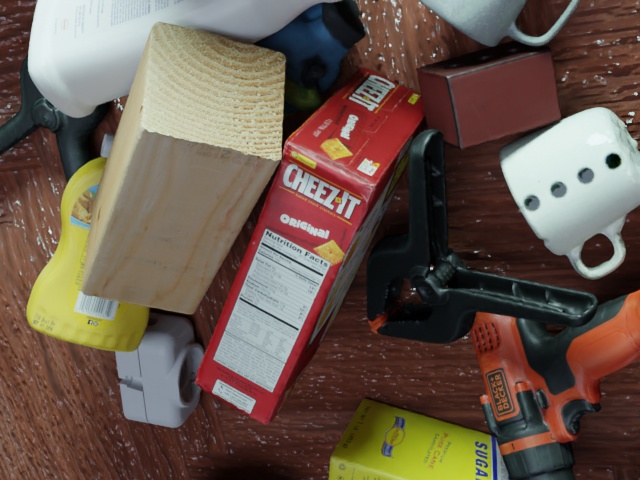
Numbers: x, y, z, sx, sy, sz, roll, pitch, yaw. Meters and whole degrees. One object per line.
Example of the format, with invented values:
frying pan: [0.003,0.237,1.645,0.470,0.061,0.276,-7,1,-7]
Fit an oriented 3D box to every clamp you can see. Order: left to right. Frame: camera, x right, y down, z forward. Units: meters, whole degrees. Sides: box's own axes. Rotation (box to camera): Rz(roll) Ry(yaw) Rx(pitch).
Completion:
clamp: [-0.226,-0.104,0.882,0.120,0.039,0.172,19,117,7]
clamp: [0.095,0.031,0.768,0.164,0.036,0.210,45,148,8]

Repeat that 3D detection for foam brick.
foam brick: [0.113,-0.098,0.716,0.078,0.053,0.051,-18,109,-14]

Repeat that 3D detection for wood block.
wood block: [-0.099,-0.041,0.736,0.090,0.091,0.206,12,146,-17]

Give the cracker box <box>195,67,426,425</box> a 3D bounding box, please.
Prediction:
cracker box: [-0.005,0.001,0.769,0.072,0.164,0.214,27,122,6]

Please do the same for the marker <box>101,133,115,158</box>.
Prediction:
marker: [-0.110,-0.062,0.836,0.121,0.020,0.020,12,123,-17]

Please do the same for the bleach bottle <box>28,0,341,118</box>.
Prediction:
bleach bottle: [-0.072,-0.161,0.715,0.251,0.102,0.068,-12,149,21]

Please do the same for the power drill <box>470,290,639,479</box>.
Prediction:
power drill: [0.197,0.112,0.746,0.188,0.057,0.184,-29,70,41]

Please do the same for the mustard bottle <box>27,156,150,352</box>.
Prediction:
mustard bottle: [-0.166,-0.010,0.868,0.096,0.058,0.192,17,98,-20]

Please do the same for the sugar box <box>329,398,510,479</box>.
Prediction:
sugar box: [0.103,0.189,0.860,0.176,0.093,0.048,12,118,16]
